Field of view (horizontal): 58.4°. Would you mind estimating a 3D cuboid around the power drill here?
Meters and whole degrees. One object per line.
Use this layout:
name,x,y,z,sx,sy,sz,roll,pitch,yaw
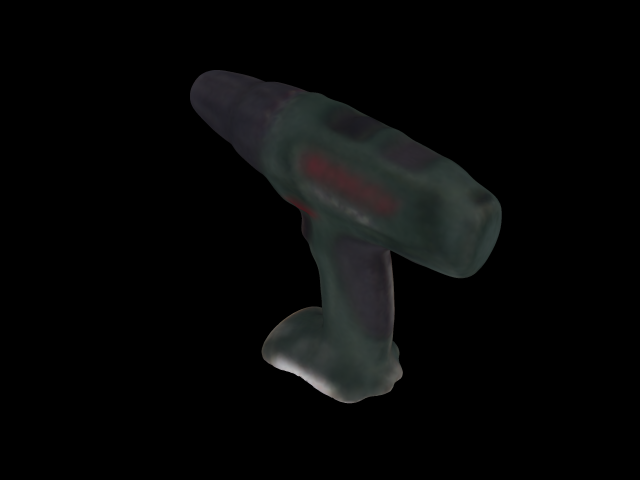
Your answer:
power drill,0.004,0.001,0.400,0.228,0.208,0.076,19,36,29
